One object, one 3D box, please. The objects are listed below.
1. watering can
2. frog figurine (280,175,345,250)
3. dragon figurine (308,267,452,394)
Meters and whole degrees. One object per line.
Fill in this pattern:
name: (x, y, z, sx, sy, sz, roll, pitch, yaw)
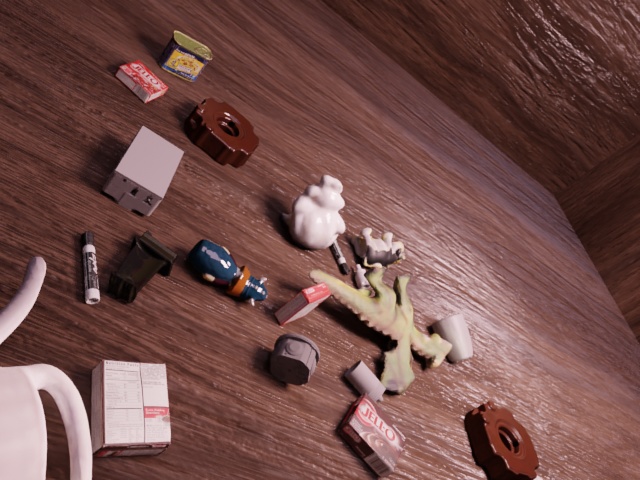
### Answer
watering can: (-0.352, 0.166, 0.510, 0.224, 0.354, 0.102, 7, -40, -47)
frog figurine: (0.003, -0.057, 1.139, 0.136, 0.126, 0.157, 34, -56, -21)
dragon figurine: (0.139, 0.196, 1.080, 0.408, 0.248, 0.120, 13, -38, -41)
